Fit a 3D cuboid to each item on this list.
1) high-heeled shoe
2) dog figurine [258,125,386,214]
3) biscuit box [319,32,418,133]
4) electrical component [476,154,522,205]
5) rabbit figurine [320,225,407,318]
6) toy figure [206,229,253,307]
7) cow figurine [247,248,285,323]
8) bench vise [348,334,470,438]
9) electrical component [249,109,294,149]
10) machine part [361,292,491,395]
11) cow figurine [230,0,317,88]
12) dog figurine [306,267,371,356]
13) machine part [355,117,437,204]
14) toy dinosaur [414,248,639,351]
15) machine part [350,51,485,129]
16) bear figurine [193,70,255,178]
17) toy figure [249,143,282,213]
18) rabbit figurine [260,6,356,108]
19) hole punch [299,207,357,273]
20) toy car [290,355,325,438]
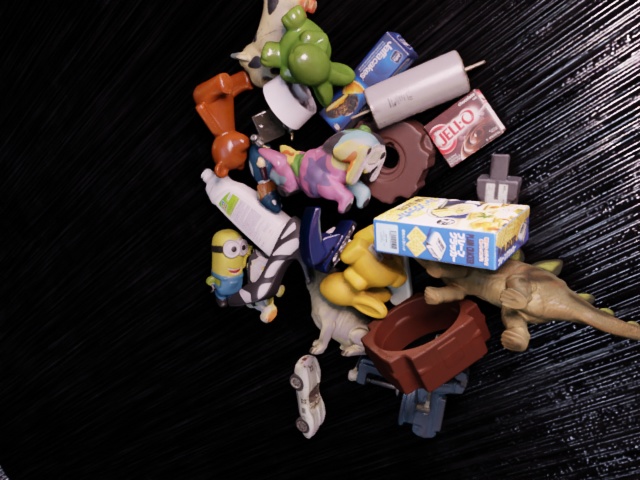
[{"bbox_3d":[-0.117,0.051,1.142,0.249,0.086,0.145,-20,83,24],"label":"high-heeled shoe"},{"bbox_3d":[-0.005,-0.149,1.005,0.219,0.108,0.191,30,120,21],"label":"dog figurine"},{"bbox_3d":[0.088,-0.289,1.000,0.063,0.059,0.202,49,121,5],"label":"biscuit box"},{"bbox_3d":[0.315,-0.095,0.951,0.075,0.048,0.119,5,108,26],"label":"electrical component"},{"bbox_3d":[0.081,0.076,1.069,0.173,0.122,0.162,-38,103,28],"label":"rabbit figurine"},{"bbox_3d":[-0.221,0.064,1.266,0.089,0.082,0.180,17,112,19],"label":"toy figure"},{"bbox_3d":[-0.136,0.107,1.247,0.098,0.068,0.167,20,112,27],"label":"cow figurine"},{"bbox_3d":[0.178,0.287,1.111,0.241,0.129,0.223,12,113,17],"label":"bench vise"},{"bbox_3d":[-0.100,-0.231,1.107,0.102,0.045,0.078,-20,105,-5],"label":"electrical component"},{"bbox_3d":[0.195,0.184,0.999,0.087,0.201,0.202,63,167,-17],"label":"machine part"},{"bbox_3d":[-0.095,-0.391,1.050,0.127,0.085,0.194,27,120,11],"label":"cow figurine"},{"bbox_3d":[0.052,0.143,1.152,0.172,0.121,0.190,2,91,-7],"label":"dog figurine"},{"bbox_3d":[0.130,-0.157,1.025,0.180,0.056,0.179,9,110,25],"label":"machine part"},{"bbox_3d":[0.344,0.087,0.902,0.472,0.198,0.104,28,127,29],"label":"toy dinosaur"},{"bbox_3d":[0.166,-0.258,0.929,0.243,0.079,0.079,-20,97,11],"label":"machine part"},{"bbox_3d":[-0.189,-0.239,1.127,0.132,0.120,0.195,-13,100,33],"label":"bear figurine"},{"bbox_3d":[-0.115,-0.130,1.149,0.058,0.064,0.154,-13,85,35],"label":"toy figure"},{"bbox_3d":[-0.024,-0.305,0.943,0.121,0.170,0.159,-42,117,17],"label":"rabbit figurine"},{"bbox_3d":[-0.002,-0.003,1.016,0.092,0.142,0.115,28,86,-15],"label":"hole punch"},{"bbox_3d":[-0.025,0.371,1.272,0.056,0.073,0.201,1,107,28],"label":"toy car"}]
